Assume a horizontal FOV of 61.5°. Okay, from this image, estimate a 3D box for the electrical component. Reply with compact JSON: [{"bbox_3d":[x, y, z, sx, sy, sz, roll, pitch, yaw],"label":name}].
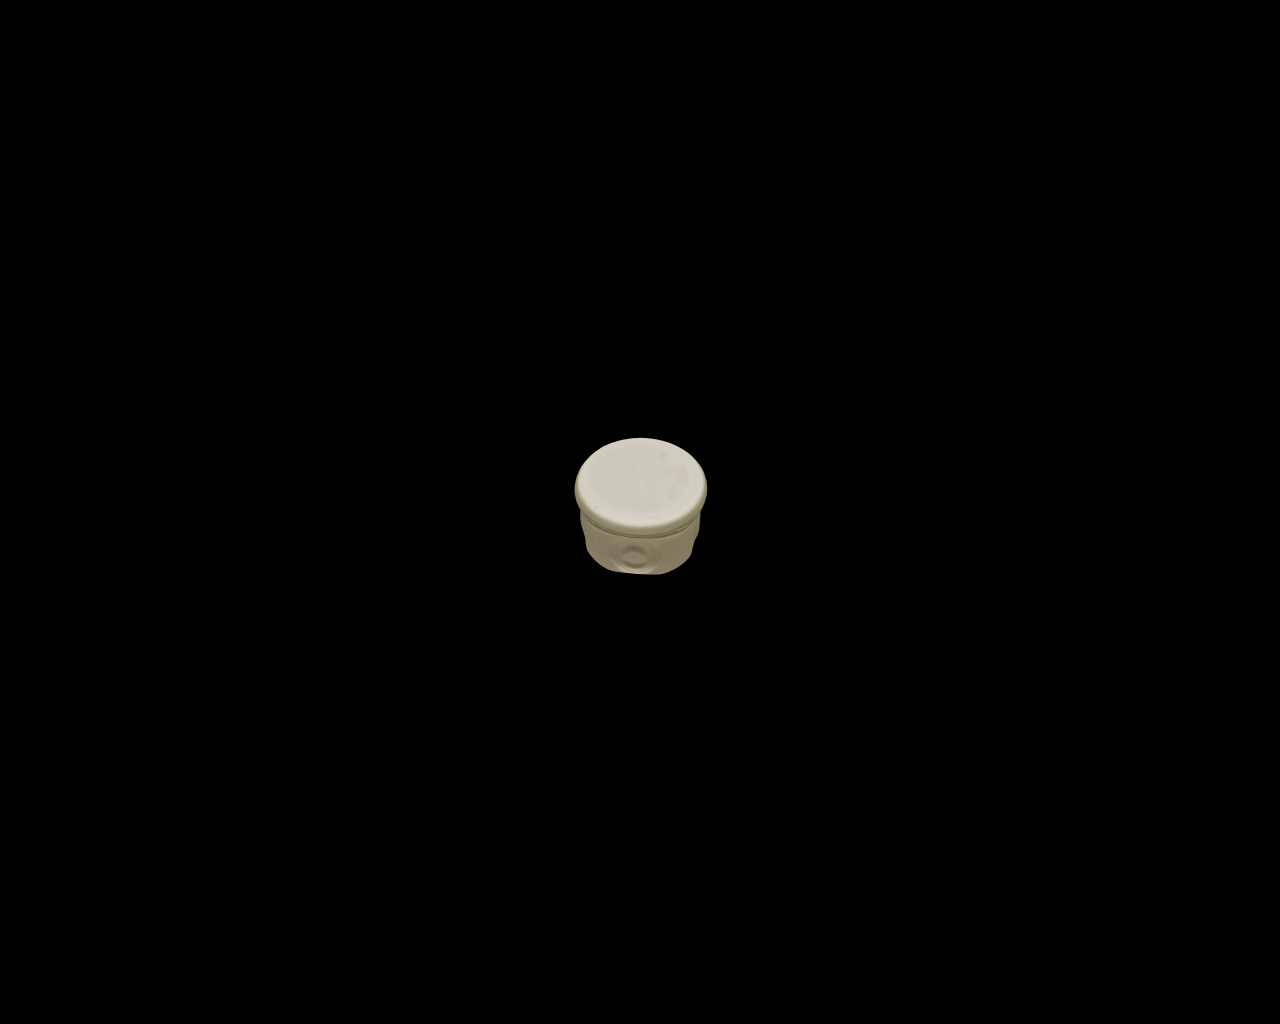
[{"bbox_3d":[0.001,-0.003,0.650,0.080,0.080,0.050,0,-44,0],"label":"electrical component"}]
